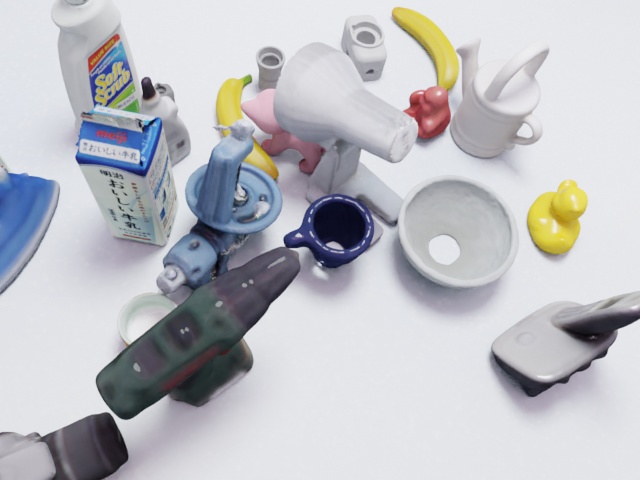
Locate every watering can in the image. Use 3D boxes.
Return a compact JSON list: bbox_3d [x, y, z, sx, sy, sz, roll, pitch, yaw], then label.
[{"bbox_3d":[0.260,-0.217,0.832,0.172,0.194,0.101,33,66,8],"label":"watering can"}]

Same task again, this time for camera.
[{"bbox_3d":[-0.272,0.252,0.599,0.137,0.101,0.143,-24,71,-17],"label":"camera"}]

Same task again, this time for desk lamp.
[{"bbox_3d":[0.039,-0.125,0.750,0.203,0.213,0.118,41,67,12],"label":"desk lamp"}]

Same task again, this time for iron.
[{"bbox_3d":[-0.425,-0.012,0.676,0.118,0.141,0.259,33,66,8],"label":"iron"}]

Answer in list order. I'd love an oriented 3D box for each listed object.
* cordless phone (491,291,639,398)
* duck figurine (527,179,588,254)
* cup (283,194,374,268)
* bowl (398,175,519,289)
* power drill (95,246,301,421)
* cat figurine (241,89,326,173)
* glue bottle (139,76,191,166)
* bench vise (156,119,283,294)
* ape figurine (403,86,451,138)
[{"bbox_3d":[0.306,0.113,0.692,0.148,0.185,0.094,-30,72,-19],"label":"cordless phone"},{"bbox_3d":[0.349,-0.038,0.822,0.077,0.086,0.104,13,65,-1],"label":"duck figurine"},{"bbox_3d":[0.007,0.003,0.753,0.118,0.095,0.091,-15,68,-14],"label":"cup"},{"bbox_3d":[0.181,-0.002,0.789,0.167,0.075,0.167,3,65,-6],"label":"bowl"},{"bbox_3d":[-0.122,0.110,0.624,0.230,0.208,0.075,-36,74,-20],"label":"power drill"},{"bbox_3d":[-0.045,-0.166,0.810,0.127,0.118,0.067,22,65,3],"label":"cat figurine"},{"bbox_3d":[-0.213,-0.154,0.752,0.078,0.173,0.037,-39,75,-21],"label":"glue bottle"},{"bbox_3d":[-0.113,-0.030,0.683,0.121,0.220,0.207,15,65,0],"label":"bench vise"},{"bbox_3d":[0.167,-0.200,0.868,0.076,0.092,0.078,11,65,-2],"label":"ape figurine"}]
